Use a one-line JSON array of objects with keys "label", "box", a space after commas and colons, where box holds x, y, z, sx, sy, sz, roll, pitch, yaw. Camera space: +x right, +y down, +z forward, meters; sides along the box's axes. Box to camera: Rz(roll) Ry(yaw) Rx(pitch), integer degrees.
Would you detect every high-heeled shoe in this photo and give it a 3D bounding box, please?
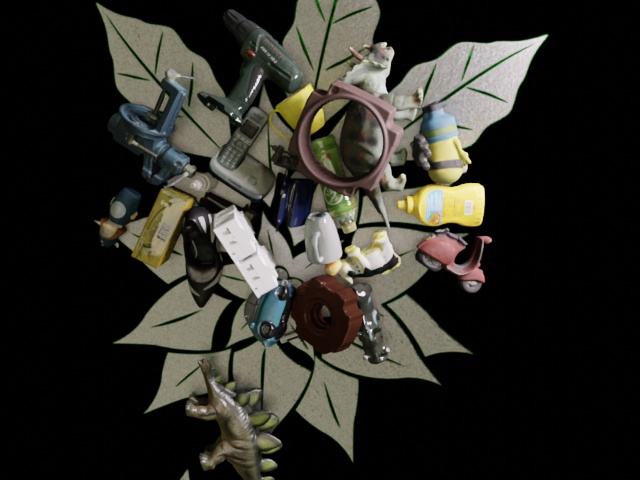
[{"label": "high-heeled shoe", "box": [-0.271, 0.046, 1.203, 0.086, 0.145, 0.248, 1, 98, 0]}]

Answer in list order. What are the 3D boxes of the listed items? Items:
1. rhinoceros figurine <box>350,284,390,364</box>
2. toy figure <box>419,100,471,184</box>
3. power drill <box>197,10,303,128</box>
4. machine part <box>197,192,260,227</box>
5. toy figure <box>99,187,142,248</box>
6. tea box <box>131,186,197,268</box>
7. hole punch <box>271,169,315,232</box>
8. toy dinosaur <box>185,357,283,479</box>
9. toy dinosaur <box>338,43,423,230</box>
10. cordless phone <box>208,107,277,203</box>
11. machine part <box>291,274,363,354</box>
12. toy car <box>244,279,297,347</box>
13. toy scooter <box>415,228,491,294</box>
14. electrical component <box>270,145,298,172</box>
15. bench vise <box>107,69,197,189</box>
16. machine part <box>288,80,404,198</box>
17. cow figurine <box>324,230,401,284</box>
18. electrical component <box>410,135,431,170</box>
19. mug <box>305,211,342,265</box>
[{"label": "rhinoceros figurine", "box": [0.111, 0.192, 1.249, 0.073, 0.112, 0.190, -17, 92, 0]}, {"label": "toy figure", "box": [0.267, -0.213, 1.193, 0.089, 0.082, 0.180, -19, 102, 2]}, {"label": "power drill", "box": [-0.168, -0.357, 1.147, 0.232, 0.086, 0.207, 37, 78, 6]}, {"label": "machine part", "box": [-0.213, -0.065, 1.239, 0.139, 0.039, 0.084, 27, 107, -7]}, {"label": "toy figure", "box": [-0.466, -0.048, 1.232, 0.064, 0.057, 0.154, 39, 102, 32]}, {"label": "tea box", "box": [-0.350, -0.031, 1.213, 0.068, 0.098, 0.169, 25, 100, -4]}, {"label": "hole punch", "box": [-0.057, -0.087, 1.199, 0.092, 0.116, 0.142, 11, 103, -10]}, {"label": "toy dinosaur", "box": [-0.194, 0.487, 1.305, 0.199, 0.105, 0.470, -16, 104, -1]}, {"label": "toy dinosaur", "box": [0.108, -0.228, 1.172, 0.192, 0.131, 0.404, 11, 102, 4]}, {"label": "cordless phone", "box": [-0.146, -0.189, 1.197, 0.146, 0.089, 0.184, 33, 92, -6]}, {"label": "machine part", "box": [0.012, 0.170, 1.219, 0.180, 0.056, 0.179, 7, 101, 36]}, {"label": "toy car", "box": [-0.124, 0.160, 1.248, 0.103, 0.109, 0.161, 16, 91, 14]}, {"label": "toy scooter", "box": [0.319, 0.029, 1.240, 0.184, 0.075, 0.135, 30, 99, -9]}, {"label": "electrical component", "box": [-0.068, -0.179, 1.187, 0.078, 0.102, 0.045, 17, 95, 37]}, {"label": "bench vise", "box": [-0.342, -0.243, 1.154, 0.224, 0.129, 0.240, 39, 117, 12]}, {"label": "machine part", "box": [0.051, -0.203, 1.091, 0.201, 0.087, 0.200, 27, 113, 4]}, {"label": "cow figurine", "box": [0.099, 0.056, 1.249, 0.167, 0.068, 0.098, -28, 105, 5]}, {"label": "electrical component", "box": [0.220, -0.198, 1.180, 0.021, 0.094, 0.063, -11, 136, -6]}, {"label": "mug", "box": [-0.002, -0.004, 1.205, 0.081, 0.109, 0.107, -1, 115, 23]}]
